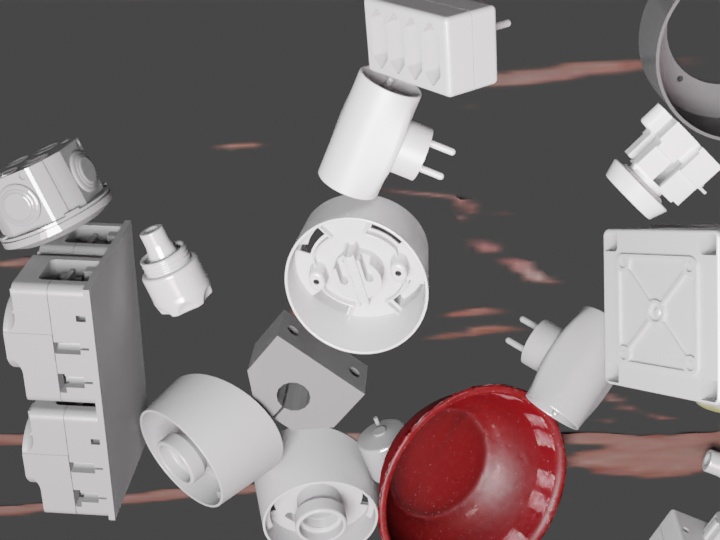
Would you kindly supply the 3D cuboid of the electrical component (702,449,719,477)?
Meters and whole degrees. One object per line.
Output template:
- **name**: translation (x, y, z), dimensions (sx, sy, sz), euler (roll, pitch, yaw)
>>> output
- **electrical component**: translation (0.292, 0.154, 0.813), dimensions (0.062, 0.048, 0.048), euler (20, 117, 2)

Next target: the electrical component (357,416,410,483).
- **electrical component**: translation (0.027, 0.151, 0.831), dimensions (0.040, 0.040, 0.078), euler (-17, 115, 12)

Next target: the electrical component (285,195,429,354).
- **electrical component**: translation (0.000, 0.000, 0.738), dimensions (0.099, 0.064, 0.099), euler (6, 130, 7)

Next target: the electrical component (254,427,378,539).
- **electrical component**: translation (-0.034, 0.178, 0.850), dimensions (0.099, 0.064, 0.099), euler (-4, 127, -5)

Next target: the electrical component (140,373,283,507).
- **electrical component**: translation (-0.115, 0.127, 0.808), dimensions (0.099, 0.064, 0.099), euler (31, 142, 28)

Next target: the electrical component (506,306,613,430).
- **electrical component**: translation (0.142, 0.061, 0.767), dimensions (0.079, 0.043, 0.077), euler (31, 81, 27)

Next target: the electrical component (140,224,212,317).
- **electrical component**: translation (-0.135, -0.002, 0.761), dimensions (0.043, 0.043, 0.062), euler (-18, 113, 13)

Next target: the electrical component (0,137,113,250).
- **electrical component**: translation (-0.212, -0.051, 0.722), dimensions (0.080, 0.080, 0.051), euler (-19, 109, 13)

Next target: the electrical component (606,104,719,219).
- **electrical component**: translation (0.196, -0.067, 0.704), dimensions (0.066, 0.048, 0.055), euler (41, 105, -16)

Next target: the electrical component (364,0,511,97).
- **electrical component**: translation (0.058, -0.146, 0.662), dimensions (0.076, 0.083, 0.047), euler (-21, 121, -28)

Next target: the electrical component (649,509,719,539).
- **electrical component**: translation (0.285, 0.215, 0.842), dimensions (0.083, 0.047, 0.075), euler (23, 117, -8)

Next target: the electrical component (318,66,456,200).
- **electrical component**: translation (0.023, -0.083, 0.708), dimensions (0.079, 0.043, 0.077), euler (21, 117, -7)

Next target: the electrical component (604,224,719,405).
- **electrical component**: translation (0.212, 0.026, 0.695), dimensions (0.056, 0.109, 0.108), euler (-3, 94, -27)

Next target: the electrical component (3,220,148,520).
- **electrical component**: translation (-0.199, 0.070, 0.768), dimensions (0.060, 0.105, 0.186), euler (3, 117, 3)
